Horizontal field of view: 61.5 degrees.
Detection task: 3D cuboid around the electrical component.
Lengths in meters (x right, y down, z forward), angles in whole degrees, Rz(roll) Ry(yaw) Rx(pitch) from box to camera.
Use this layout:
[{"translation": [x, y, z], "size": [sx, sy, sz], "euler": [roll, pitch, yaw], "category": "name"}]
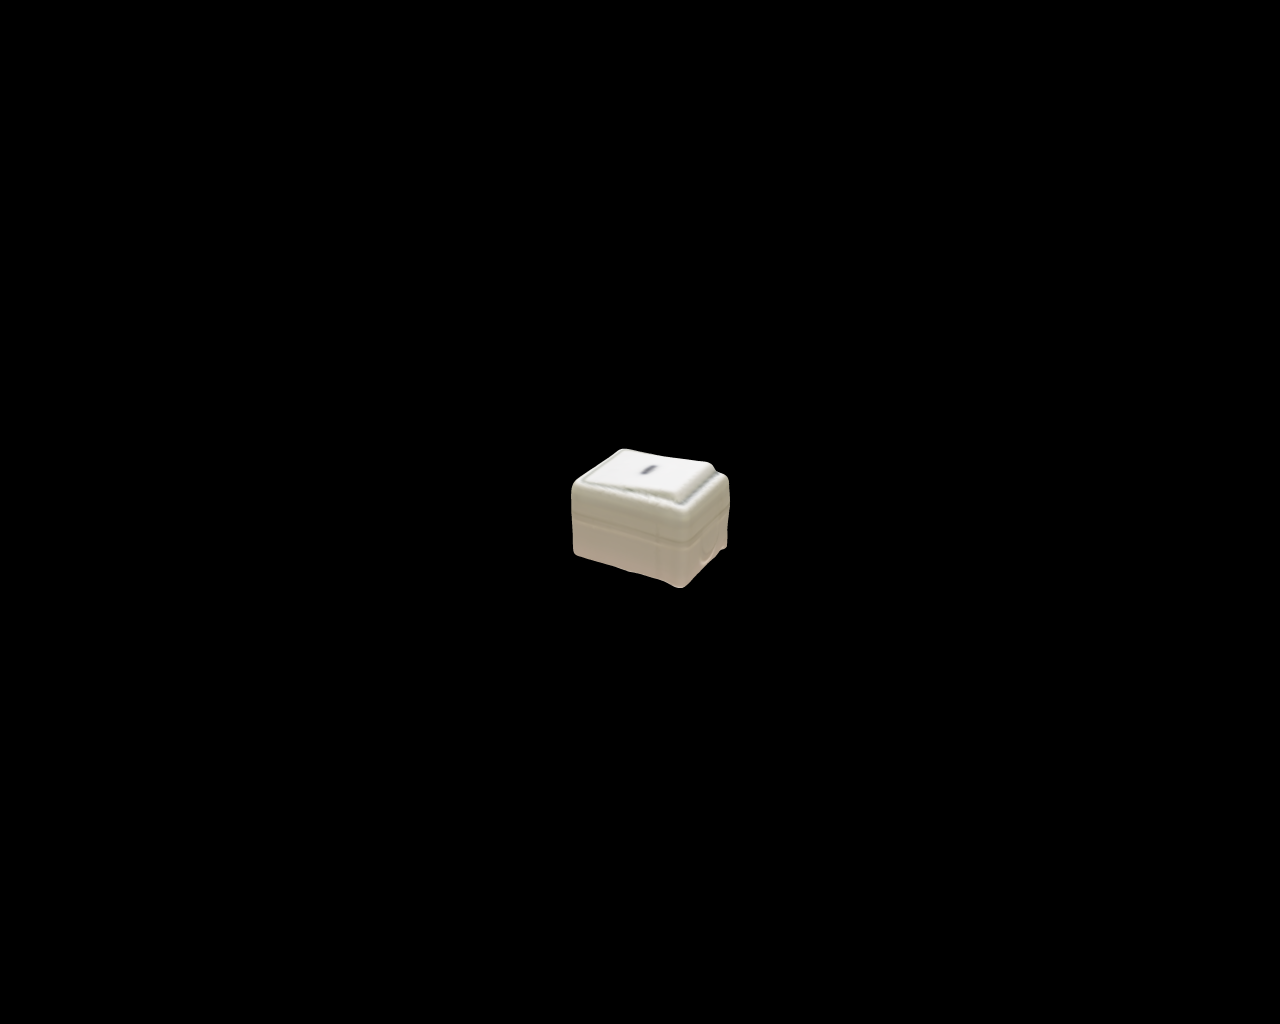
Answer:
[{"translation": [0.001, -0.003, 0.650], "size": [0.096, 0.061, 0.062], "euler": [16, 32, 27], "category": "electrical component"}]
